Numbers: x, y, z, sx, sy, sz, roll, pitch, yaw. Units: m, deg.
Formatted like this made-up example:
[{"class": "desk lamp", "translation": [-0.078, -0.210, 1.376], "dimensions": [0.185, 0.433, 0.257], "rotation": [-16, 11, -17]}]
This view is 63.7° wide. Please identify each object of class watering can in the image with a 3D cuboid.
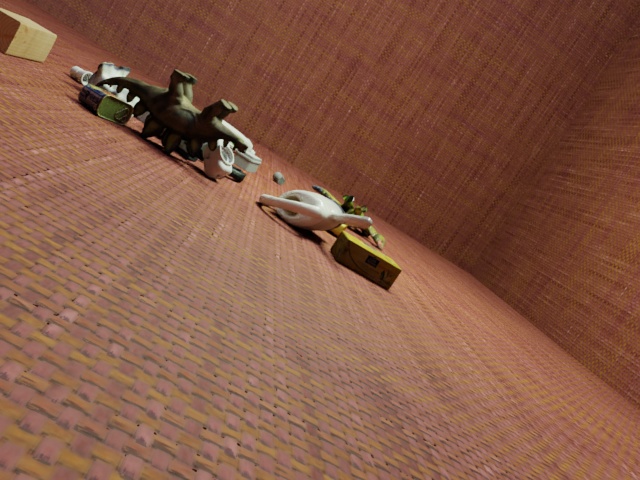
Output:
[{"class": "watering can", "translation": [0.004, -0.070, 1.394], "dimensions": [0.349, 0.104, 0.224], "rotation": [15, 3, 24]}]

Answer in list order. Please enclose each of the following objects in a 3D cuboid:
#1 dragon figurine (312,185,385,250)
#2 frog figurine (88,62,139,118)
[{"class": "dragon figurine", "translation": [0.132, -0.088, 2.160], "dimensions": [0.417, 0.122, 0.238], "rotation": [43, -4, 44]}, {"class": "frog figurine", "translation": [-0.571, -0.403, 1.445], "dimensions": [0.137, 0.122, 0.160], "rotation": [41, 29, -85]}]
